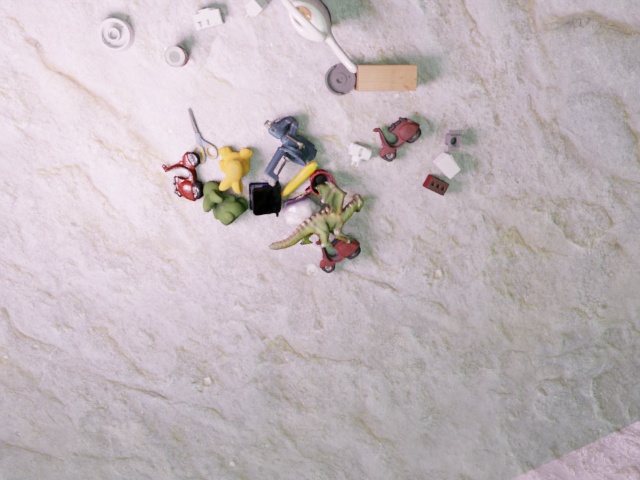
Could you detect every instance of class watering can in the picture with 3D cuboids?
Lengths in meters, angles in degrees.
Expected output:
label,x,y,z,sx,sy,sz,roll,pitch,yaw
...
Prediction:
label,x,y,z,sx,sy,sz,roll,pitch,yaw
watering can,-0.003,-0.692,1.683,0.344,0.229,0.102,41,118,-18

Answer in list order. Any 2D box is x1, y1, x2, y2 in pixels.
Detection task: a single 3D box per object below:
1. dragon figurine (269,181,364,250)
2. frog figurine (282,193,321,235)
label,x,y,z,sx,sy,sz,roll,pitch,yaw
dragon figurine,0.006,-0.093,1.849,0.412,0.123,0.240,-7,108,-37
frog figurine,-0.059,-0.086,1.909,0.138,0.122,0.158,-27,98,-18
